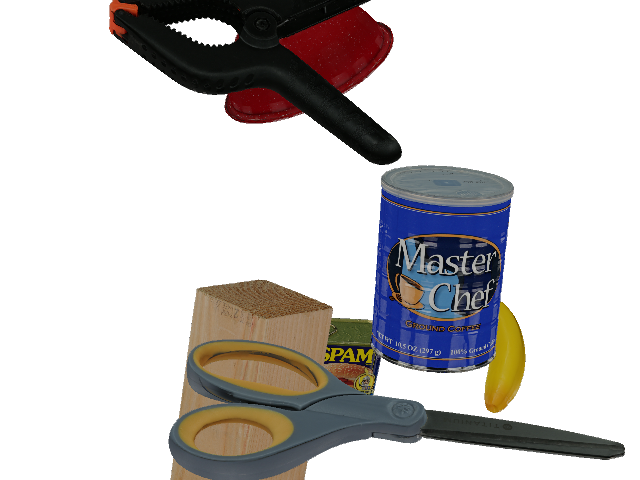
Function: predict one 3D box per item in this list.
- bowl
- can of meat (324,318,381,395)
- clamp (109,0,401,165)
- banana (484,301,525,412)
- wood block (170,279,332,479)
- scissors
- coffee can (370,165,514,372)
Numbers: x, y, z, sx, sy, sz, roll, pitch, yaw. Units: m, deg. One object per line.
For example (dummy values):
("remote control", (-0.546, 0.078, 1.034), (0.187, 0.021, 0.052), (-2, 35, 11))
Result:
("bowl", (-0.021, -0.169, 0.924), (0.162, 0.055, 0.162), (-20, 31, 12))
("can of meat", (0.021, 0.142, 1.266), (0.102, 0.084, 0.057), (4, 24, -14))
("clamp", (-0.036, -0.127, 0.721), (0.209, 0.164, 0.036), (1, -27, -10))
("banana", (0.182, 0.108, 1.139), (0.069, 0.037, 0.198), (-24, 34, 4))
("wood block", (-0.065, 0.148, 0.955), (0.090, 0.206, 0.090), (20, 17, 38))
("scissors", (0.022, 0.088, 0.465), (0.202, 0.016, 0.096), (15, 34, 22))
("coffee can", (0.095, 0.020, 0.846), (0.103, 0.140, 0.103), (3, 17, -1))
